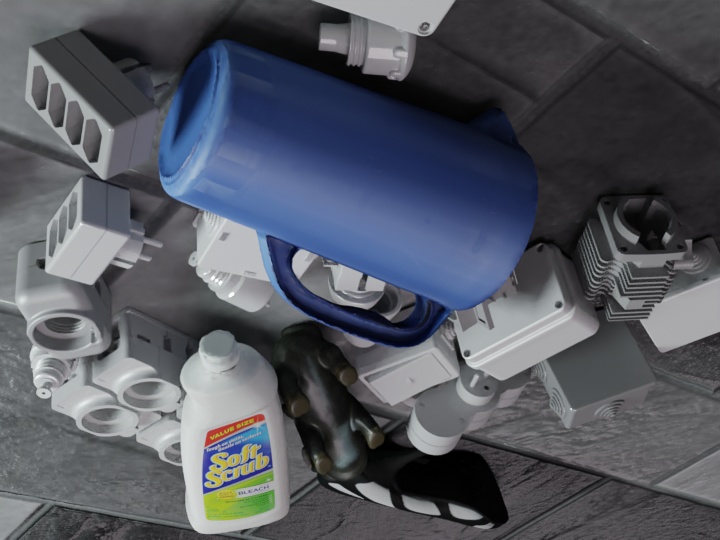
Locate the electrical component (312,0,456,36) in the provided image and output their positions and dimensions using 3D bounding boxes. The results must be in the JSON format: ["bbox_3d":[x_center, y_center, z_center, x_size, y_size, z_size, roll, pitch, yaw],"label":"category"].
[{"bbox_3d":[0.017,-0.202,0.618,0.109,0.056,0.108,12,138,-26],"label":"electrical component"}]

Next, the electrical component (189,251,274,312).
[{"bbox_3d":[-0.105,0.005,0.876,0.040,0.040,0.078,-35,136,29],"label":"electrical component"}]

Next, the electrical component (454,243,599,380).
[{"bbox_3d":[0.141,0.037,0.942,0.113,0.078,0.057,-31,141,26],"label":"electrical component"}]

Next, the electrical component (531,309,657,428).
[{"bbox_3d":[0.217,0.093,1.015,0.100,0.099,0.048,-17,148,-9],"label":"electrical component"}]

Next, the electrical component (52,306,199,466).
[{"bbox_3d":[-0.176,0.116,0.989,0.105,0.060,0.186,-32,138,26],"label":"electrical component"}]

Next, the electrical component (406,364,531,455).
[{"bbox_3d":[0.107,0.112,1.013,0.138,0.052,0.073,-31,156,-30],"label":"electrical component"}]

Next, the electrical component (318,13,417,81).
[{"bbox_3d":[0.004,-0.148,0.697,0.062,0.048,0.048,4,142,-6],"label":"electrical component"}]

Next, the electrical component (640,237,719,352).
[{"bbox_3d":[0.298,0.022,0.983,0.100,0.048,0.099,-24,141,18],"label":"electrical component"}]

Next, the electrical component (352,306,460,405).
[{"bbox_3d":[0.048,0.077,0.987,0.096,0.061,0.061,-22,141,15],"label":"electrical component"}]

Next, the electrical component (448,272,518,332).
[{"bbox_3d":[0.093,0.012,0.904,0.064,0.081,0.042,-31,122,-16],"label":"electrical component"}]

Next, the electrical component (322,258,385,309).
[{"bbox_3d":[0.000,0.000,0.890,0.066,0.048,0.055,1,134,-15],"label":"electrical component"}]

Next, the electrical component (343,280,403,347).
[{"bbox_3d":[0.008,0.039,0.947,0.044,0.044,0.065,2,147,-15],"label":"electrical component"}]

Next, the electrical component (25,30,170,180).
[{"bbox_3d":[-0.158,-0.112,0.690,0.076,0.083,0.047,-33,159,-38],"label":"electrical component"}]

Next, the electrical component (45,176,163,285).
[{"bbox_3d":[-0.188,-0.024,0.813,0.077,0.047,0.066,18,135,-32],"label":"electrical component"}]

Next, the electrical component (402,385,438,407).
[{"bbox_3d":[0.060,0.105,1.046,0.040,0.040,0.046,17,131,-31],"label":"electrical component"}]

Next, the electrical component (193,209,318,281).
[{"bbox_3d":[-0.073,-0.036,0.827,0.100,0.048,0.099,13,139,-25],"label":"electrical component"}]

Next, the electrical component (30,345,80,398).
[{"bbox_3d":[-0.258,0.075,0.908,0.040,0.078,0.040,0,131,0],"label":"electrical component"}]

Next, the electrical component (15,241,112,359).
[{"bbox_3d":[-0.235,0.028,0.860,0.054,0.059,0.095,-10,143,1],"label":"electrical component"}]
